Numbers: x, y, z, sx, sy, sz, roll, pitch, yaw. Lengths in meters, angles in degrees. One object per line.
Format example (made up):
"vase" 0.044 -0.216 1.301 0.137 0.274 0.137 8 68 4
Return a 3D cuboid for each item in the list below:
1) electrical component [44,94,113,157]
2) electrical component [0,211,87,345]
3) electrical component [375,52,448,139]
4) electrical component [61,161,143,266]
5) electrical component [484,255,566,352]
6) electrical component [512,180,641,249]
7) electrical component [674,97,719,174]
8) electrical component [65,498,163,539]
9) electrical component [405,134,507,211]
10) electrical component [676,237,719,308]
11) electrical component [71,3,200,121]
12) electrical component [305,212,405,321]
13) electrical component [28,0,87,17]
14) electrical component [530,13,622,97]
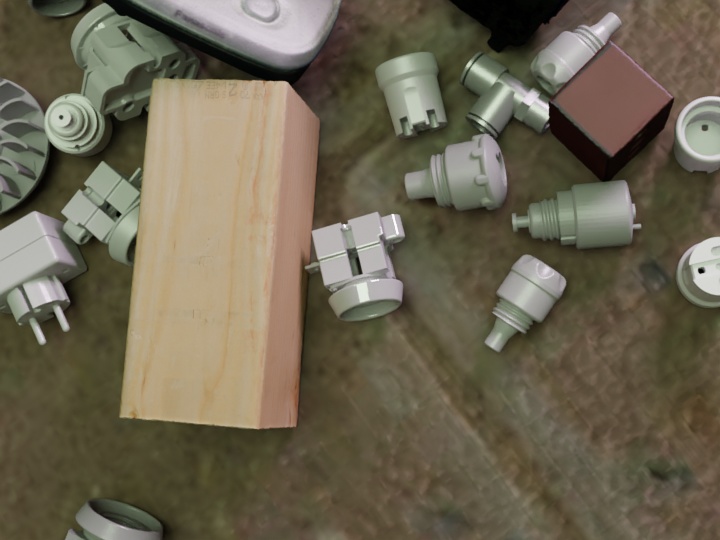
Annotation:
"electrical component" -0.191 -0.098 0.719 0.040 0.078 0.040 0 92 -3
"electrical component" -0.220 0.012 0.722 0.066 0.047 0.076 -29 78 6
"electrical component" 0.034 -0.112 0.696 0.040 0.040 0.046 -15 86 8
"electrical component" -0.159 -0.035 0.718 0.055 0.048 0.066 39 90 20
"electrical component" 0.099 0.023 0.667 0.035 0.035 0.061 34 93 13
"electrical component" 0.134 -0.033 0.665 0.078 0.040 0.040 -5 81 10
"electrical component" 0.211 -0.080 0.654 0.040 0.046 0.040 -1 82 10
"electrical component" -0.159 0.182 0.683 0.078 0.058 0.057 22 90 13
"electrical component" 0.060 -0.058 0.681 0.062 0.048 0.048 -10 81 16
"electrical component" 0.212 0.001 0.642 0.040 0.046 0.040 -1 82 11
"electrical component" -0.157 -0.142 0.722 0.078 0.058 0.057 -29 70 -36
"electrical component" 0.000 0.000 0.684 0.066 0.048 0.055 -16 72 9
"electrical component" -0.215 -0.208 0.756 0.040 0.040 0.046 -15 74 8
"electrical component" 0.140 -0.138 0.681 0.061 0.035 0.035 -43 77 0
